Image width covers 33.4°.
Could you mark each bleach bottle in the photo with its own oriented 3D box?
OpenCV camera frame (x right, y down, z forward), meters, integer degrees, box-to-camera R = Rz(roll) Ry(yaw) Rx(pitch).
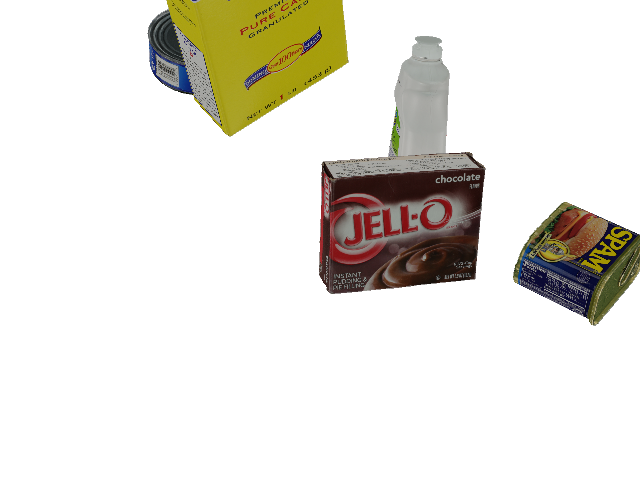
[{"bbox_3d":[0.103,-0.090,1.143,0.068,0.251,0.102,1,26,-8],"label":"bleach bottle"}]

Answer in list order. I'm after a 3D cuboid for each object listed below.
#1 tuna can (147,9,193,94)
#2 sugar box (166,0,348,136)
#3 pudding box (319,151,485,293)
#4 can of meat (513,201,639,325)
[{"bbox_3d":[-0.100,-0.159,0.889,0.086,0.086,0.034,0,-44,-7],"label":"tuna can"},{"bbox_3d":[-0.036,-0.143,0.574,0.093,0.048,0.176,-35,-27,-14],"label":"sugar box"},{"bbox_3d":[0.056,-0.014,0.758,0.113,0.090,0.039,-6,29,-13],"label":"pudding box"},{"bbox_3d":[0.236,0.018,0.971,0.084,0.057,0.101,28,48,28],"label":"can of meat"}]
